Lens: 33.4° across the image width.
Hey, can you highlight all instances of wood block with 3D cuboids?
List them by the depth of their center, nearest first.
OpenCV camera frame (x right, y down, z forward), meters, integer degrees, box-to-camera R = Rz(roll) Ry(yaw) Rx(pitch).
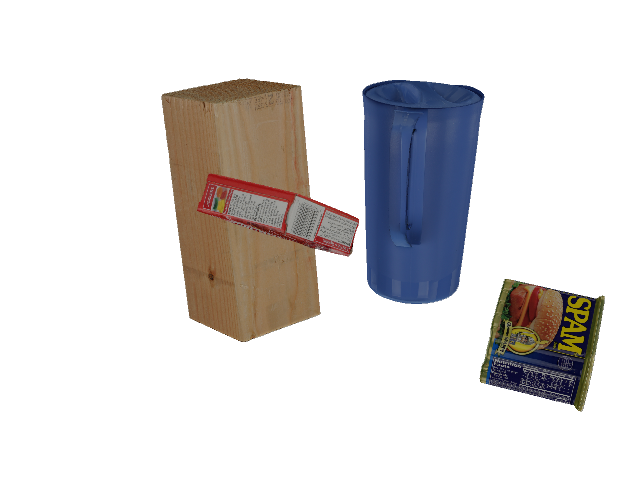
[{"bbox_3d":[-0.068,-0.030,0.932,0.090,0.206,0.091,-18,22,-36],"label":"wood block"}]

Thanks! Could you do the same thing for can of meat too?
[{"bbox_3d":[0.182,0.082,0.873,0.084,0.057,0.102,12,41,13],"label":"can of meat"}]

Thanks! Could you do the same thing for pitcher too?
[{"bbox_3d":[0.107,-0.052,1.202,0.149,0.243,0.145,-10,24,-27],"label":"pitcher"}]

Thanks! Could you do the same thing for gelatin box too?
[{"bbox_3d":[-0.027,-0.016,0.717,0.073,0.030,0.089,15,-2,32],"label":"gelatin box"}]
